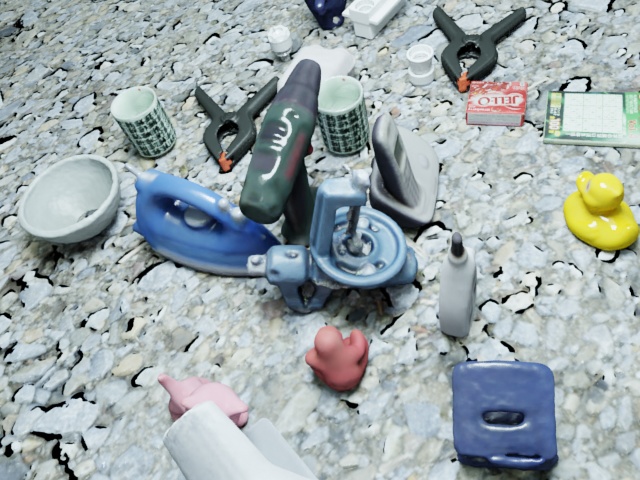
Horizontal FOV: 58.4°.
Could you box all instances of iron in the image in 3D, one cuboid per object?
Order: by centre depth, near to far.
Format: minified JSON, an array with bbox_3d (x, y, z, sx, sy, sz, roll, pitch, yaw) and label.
[{"bbox_3d":[-0.162,-0.036,0.814,0.257,0.142,0.119,17,61,24],"label":"iron"}]

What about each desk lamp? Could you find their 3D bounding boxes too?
[{"bbox_3d":[-0.060,0.247,0.545,0.118,0.214,0.202,-40,56,-15],"label":"desk lamp"}]

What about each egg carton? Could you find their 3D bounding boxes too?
[{"bbox_3d":[-0.007,-0.273,0.988,0.107,0.069,0.150,15,61,23],"label":"egg carton"}]

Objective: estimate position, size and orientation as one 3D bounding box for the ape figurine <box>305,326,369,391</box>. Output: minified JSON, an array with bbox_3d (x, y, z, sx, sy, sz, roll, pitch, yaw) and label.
[{"bbox_3d":[0.018,0.133,0.682,0.077,0.092,0.076,-8,54,9],"label":"ape figurine"}]

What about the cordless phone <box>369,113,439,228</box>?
[{"bbox_3d":[0.110,-0.118,0.778,0.094,0.185,0.147,1,56,15],"label":"cordless phone"}]

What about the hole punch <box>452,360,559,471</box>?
[{"bbox_3d":[0.194,0.185,0.602,0.108,0.091,0.101,-2,55,13],"label":"hole punch"}]

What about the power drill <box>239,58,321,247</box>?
[{"bbox_3d":[-0.032,-0.098,0.784,0.075,0.209,0.230,9,58,20],"label":"power drill"}]

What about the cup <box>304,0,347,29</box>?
[{"bbox_3d":[0.014,-0.444,1.088,0.091,0.095,0.118,-1,55,13],"label":"cup"}]

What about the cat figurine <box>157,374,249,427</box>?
[{"bbox_3d":[-0.136,0.192,0.662,0.127,0.118,0.067,24,64,27],"label":"cat figurine"}]

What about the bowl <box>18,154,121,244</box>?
[{"bbox_3d":[-0.390,-0.054,0.926,0.167,0.075,0.167,-7,54,9],"label":"bowl"}]

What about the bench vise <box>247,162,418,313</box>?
[{"bbox_3d":[0.011,0.011,0.690,0.207,0.220,0.121,-25,53,-4],"label":"bench vise"}]

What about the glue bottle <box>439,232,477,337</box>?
[{"bbox_3d":[0.159,0.043,0.659,0.037,0.173,0.078,10,59,21],"label":"glue bottle"}]

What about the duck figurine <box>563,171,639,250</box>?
[{"bbox_3d":[0.360,-0.044,0.726,0.077,0.086,0.104,-28,54,-7],"label":"duck figurine"}]
